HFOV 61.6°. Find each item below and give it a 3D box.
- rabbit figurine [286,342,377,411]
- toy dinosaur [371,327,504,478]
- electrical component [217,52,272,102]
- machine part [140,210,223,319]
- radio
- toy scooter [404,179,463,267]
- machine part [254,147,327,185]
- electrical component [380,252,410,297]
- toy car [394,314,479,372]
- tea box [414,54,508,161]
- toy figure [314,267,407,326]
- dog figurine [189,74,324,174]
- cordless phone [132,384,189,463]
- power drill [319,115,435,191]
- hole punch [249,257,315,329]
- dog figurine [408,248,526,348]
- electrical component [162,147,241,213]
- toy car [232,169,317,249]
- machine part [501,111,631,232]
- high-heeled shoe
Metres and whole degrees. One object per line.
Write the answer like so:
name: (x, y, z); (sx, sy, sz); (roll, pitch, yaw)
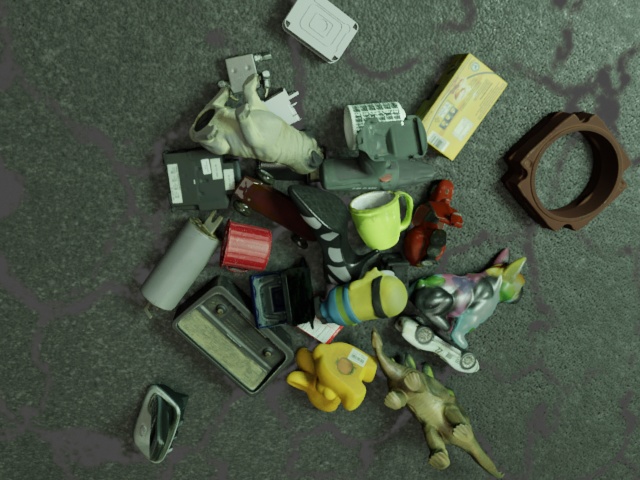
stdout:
rabbit figurine: (0.014, 0.291, 1.090); (0.162, 0.122, 0.173); (22, 136, 2)
toy dinosaur: (0.245, 0.354, 1.094); (0.105, 0.198, 0.471); (-36, 98, 13)
electrical component: (-0.131, -0.285, 0.940); (0.102, 0.045, 0.078); (-8, 109, -6)
machine part: (-0.259, 0.044, 1.005); (0.079, 0.079, 0.243); (34, 100, -16)
radio: (-0.165, 0.186, 1.060); (0.131, 0.073, 0.229); (-42, 108, 6)
toy scooter: (0.220, -0.021, 1.018); (0.075, 0.135, 0.183); (14, 105, -13)
machine part: (-0.054, -0.137, 1.000); (0.139, 0.039, 0.084); (-7, 115, -7)
electrical component: (0.146, 0.090, 1.072); (0.048, 0.075, 0.119); (-3, 103, -6)
toy car: (0.247, 0.218, 1.124); (0.201, 0.073, 0.056); (32, 97, -15)
tea box: (0.248, -0.244, 0.990); (0.098, 0.068, 0.169); (34, 98, -16)
toy figure: (0.077, 0.118, 1.012); (0.180, 0.082, 0.089); (-22, 67, 19)
dog figurine: (-0.107, -0.164, 0.924); (0.190, 0.172, 0.121); (42, 54, -39)
cordless phone: (-0.316, 0.384, 1.042); (0.089, 0.184, 0.146); (20, 103, -17)
power drill: (0.119, -0.142, 0.939); (0.232, 0.207, 0.086); (-5, 83, -9)
hole punch: (-0.070, 0.110, 1.028); (0.092, 0.115, 0.142); (-13, 83, 26)
dog figurine: (0.307, 0.092, 1.081); (0.191, 0.108, 0.219); (41, 93, -13)
electrical component: (-0.210, -0.111, 0.975); (0.134, 0.058, 0.114); (-4, 109, -7)
toy car: (-0.070, -0.058, 0.997); (0.202, 0.053, 0.089); (29, 108, -29)
machine part: (0.478, -0.132, 1.045); (0.201, 0.087, 0.201); (-44, 107, 5)
high-heeled shoe: (-0.002, -0.003, 1.001); (0.248, 0.086, 0.145); (39, 132, -25)
